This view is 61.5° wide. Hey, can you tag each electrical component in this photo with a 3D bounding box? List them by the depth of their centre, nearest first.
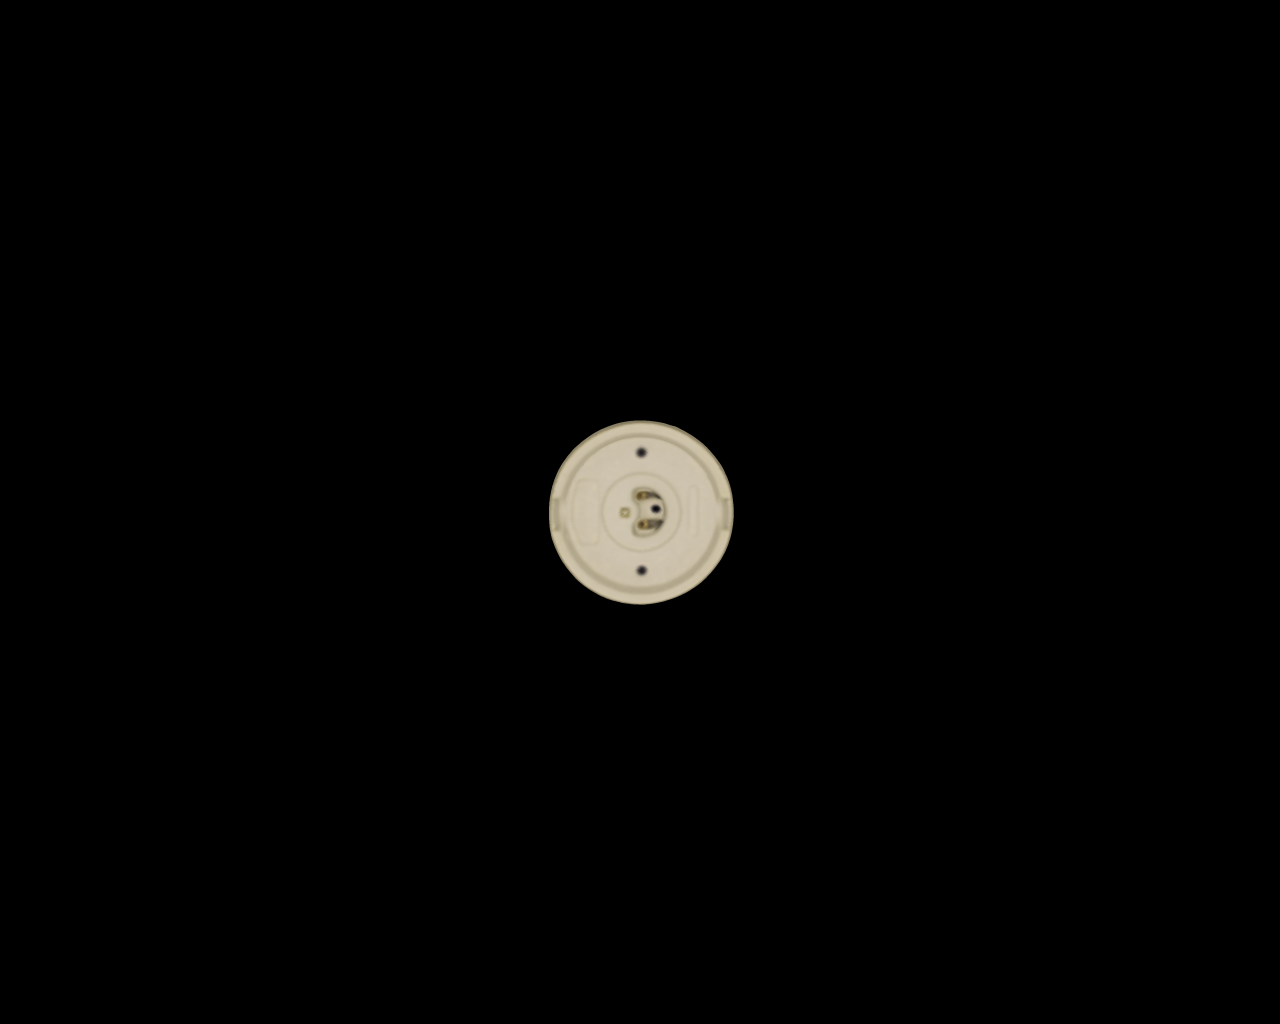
[{"bbox_3d":[0.001,-0.003,0.650,0.108,0.108,0.060,0,8,0],"label":"electrical component"}]
